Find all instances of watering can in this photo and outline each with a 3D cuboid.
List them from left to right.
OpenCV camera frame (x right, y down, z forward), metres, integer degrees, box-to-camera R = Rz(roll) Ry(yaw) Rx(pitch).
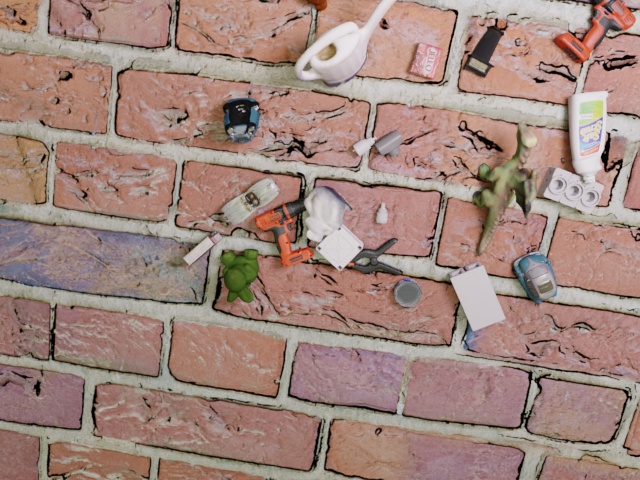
[{"bbox_3d":[0.084,-0.535,1.407,0.346,0.224,0.105,-33,81,10],"label":"watering can"}]

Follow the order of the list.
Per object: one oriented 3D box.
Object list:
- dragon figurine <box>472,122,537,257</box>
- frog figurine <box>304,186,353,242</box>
[{"bbox_3d":[0.530,-0.124,1.449,0.122,0.245,0.407,6,100,-2],"label":"dragon figurine"},{"bbox_3d":[0.005,-0.077,1.534,0.137,0.122,0.160,40,85,2],"label":"frog figurine"}]
